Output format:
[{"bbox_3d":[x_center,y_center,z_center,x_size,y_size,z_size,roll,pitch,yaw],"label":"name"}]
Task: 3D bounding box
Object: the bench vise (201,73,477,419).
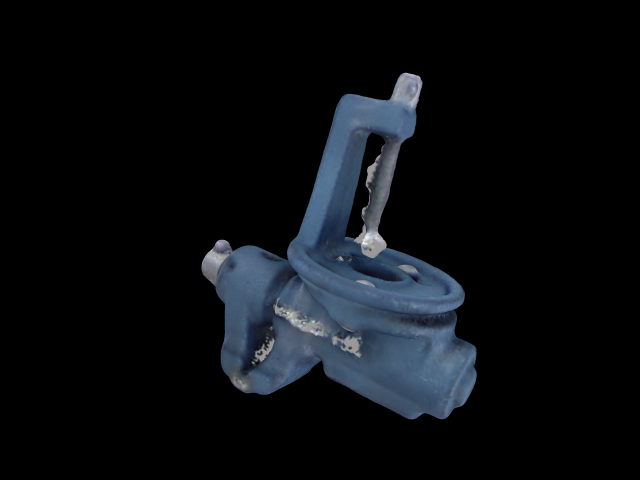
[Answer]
[{"bbox_3d":[0.001,0.003,0.388,0.207,0.220,0.122,1,7,12],"label":"bench vise"}]
